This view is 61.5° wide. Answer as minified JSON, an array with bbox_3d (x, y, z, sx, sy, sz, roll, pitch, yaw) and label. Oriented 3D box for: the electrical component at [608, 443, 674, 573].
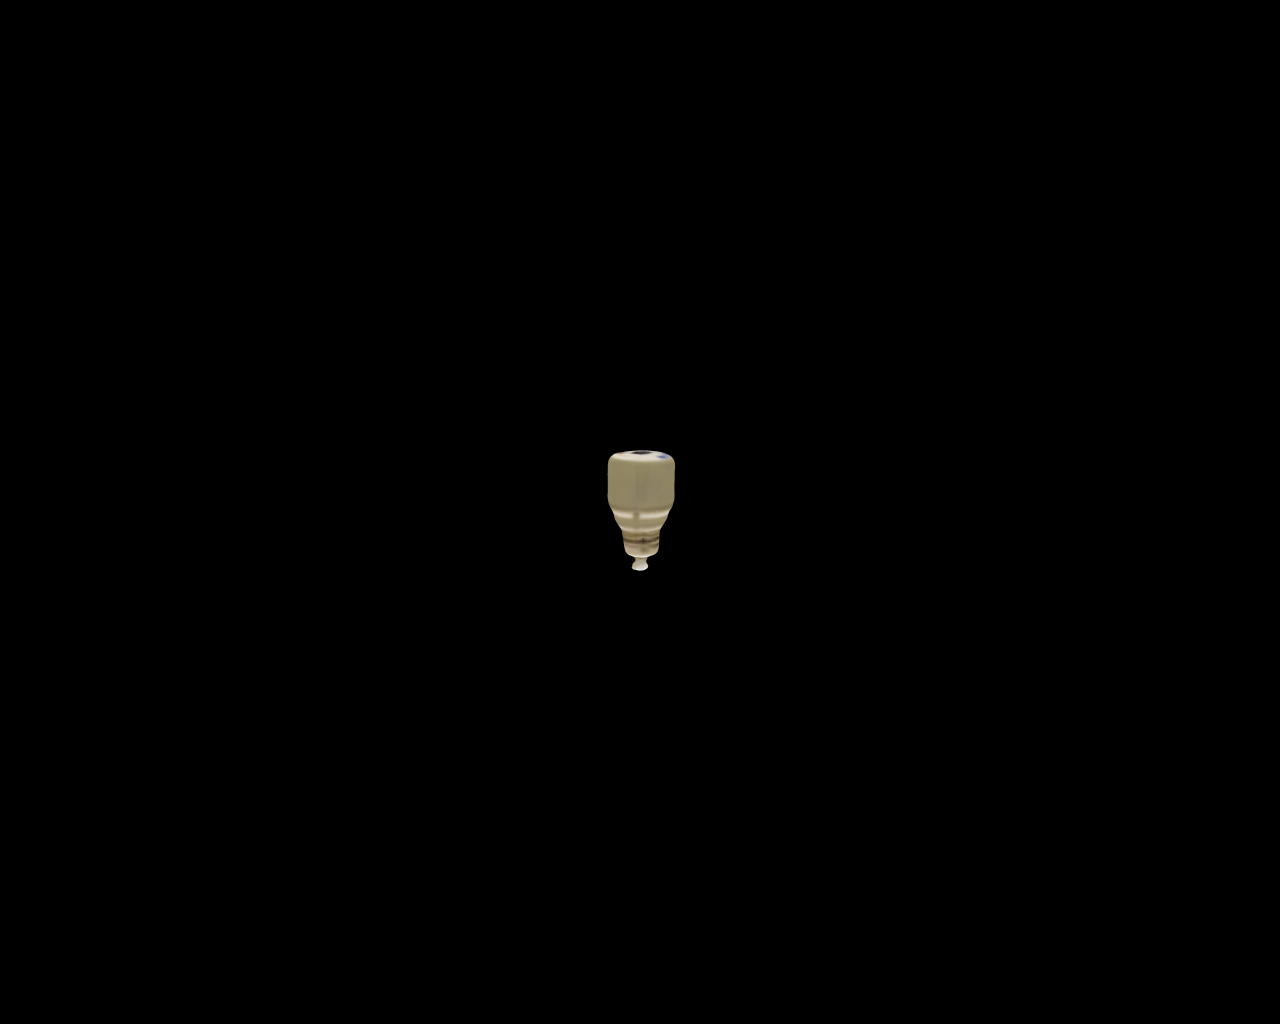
[{"bbox_3d":[0.001,-0.003,0.650,0.040,0.078,0.040,0,12,0],"label":"electrical component"}]
